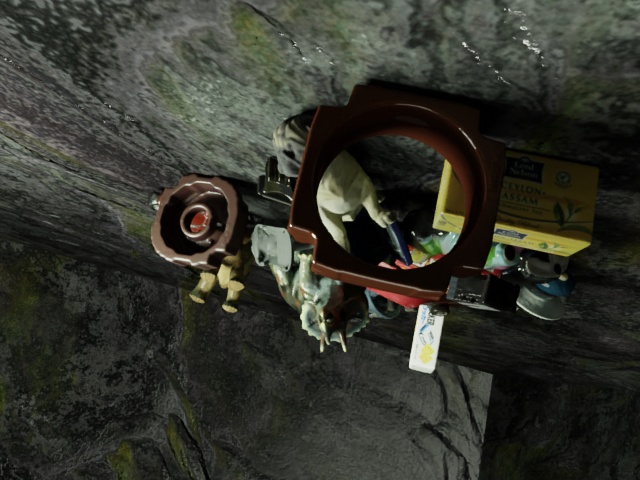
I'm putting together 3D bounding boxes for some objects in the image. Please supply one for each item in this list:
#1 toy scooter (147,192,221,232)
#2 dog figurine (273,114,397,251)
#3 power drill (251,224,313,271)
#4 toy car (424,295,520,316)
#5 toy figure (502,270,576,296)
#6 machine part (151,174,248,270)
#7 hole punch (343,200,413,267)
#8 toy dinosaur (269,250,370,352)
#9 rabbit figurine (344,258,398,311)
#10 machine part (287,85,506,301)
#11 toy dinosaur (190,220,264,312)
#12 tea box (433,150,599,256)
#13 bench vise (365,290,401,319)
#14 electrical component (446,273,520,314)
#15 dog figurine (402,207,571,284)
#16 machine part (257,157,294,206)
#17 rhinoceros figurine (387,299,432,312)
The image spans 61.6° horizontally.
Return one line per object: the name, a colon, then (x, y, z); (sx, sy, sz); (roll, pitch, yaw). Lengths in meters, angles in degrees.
toy scooter: (-0.266, -0.046, 1.139); (0.135, 0.075, 0.183); (6, 159, 22)
dog figurine: (0.001, -0.096, 0.723); (0.190, 0.121, 0.172); (56, 171, -27)
power drill: (-0.002, -0.003, 0.956); (0.232, 0.085, 0.207); (9, -160, 43)
toy car: (0.306, 0.107, 1.087); (0.202, 0.089, 0.053); (-7, 153, 9)
toy figure: (0.391, 0.058, 0.968); (0.154, 0.058, 0.064); (24, 127, -23)
machine part: (-0.212, -0.032, 0.958); (0.180, 0.179, 0.056); (8, 168, 20)
hole punch: (0.087, -0.012, 0.837); (0.092, 0.116, 0.142); (-23, 112, 19)
toy dinosaur: (-0.028, 0.096, 1.120); (0.131, 0.192, 0.405); (-6, -167, -26)
rabbit figurine: (0.067, 0.089, 1.149); (0.121, 0.170, 0.159); (26, 160, -39)
machine part: (0.078, -0.047, 0.565); (0.201, 0.201, 0.087); (12, 168, 4)
toy dinosaur: (-0.193, 0.052, 1.166); (0.105, 0.198, 0.471); (25, 153, -10)
tea box: (0.229, -0.048, 0.638); (0.170, 0.098, 0.068); (10, 166, 6)
bench vise: (0.141, 0.125, 1.347); (0.223, 0.129, 0.241); (32, 137, -28)
electrical component: (0.227, 0.075, 0.804); (0.074, 0.047, 0.119); (21, 168, -34)
dog figurine: (0.233, -0.001, 0.807); (0.191, 0.108, 0.219); (18, 169, -30)
machine part: (-0.065, -0.087, 0.859); (0.084, 0.039, 0.139); (27, 166, 1)
rhinoceros figurine: (0.213, 0.102, 1.167); (0.073, 0.112, 0.190); (-7, 176, 41)
